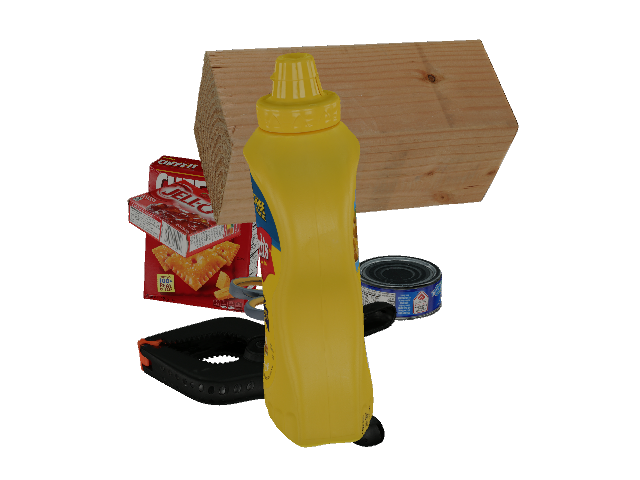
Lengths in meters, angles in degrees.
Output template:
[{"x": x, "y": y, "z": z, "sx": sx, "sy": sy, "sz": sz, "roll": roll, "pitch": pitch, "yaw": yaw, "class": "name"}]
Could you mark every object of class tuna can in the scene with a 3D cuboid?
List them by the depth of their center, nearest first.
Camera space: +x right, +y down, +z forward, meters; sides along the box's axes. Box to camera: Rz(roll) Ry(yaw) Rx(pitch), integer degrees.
[{"x": 0.073, "y": 0.044, "z": 1.015, "sx": 0.086, "sy": 0.034, "sz": 0.086, "roll": 0, "pitch": 20, "yaw": 0, "class": "tuna can"}]

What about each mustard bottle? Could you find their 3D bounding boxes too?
[{"x": -0.006, "y": 0.001, "z": 0.543, "sx": 0.058, "sy": 0.192, "sz": 0.096, "roll": -5, "pitch": 21, "yaw": -4, "class": "mustard bottle"}]

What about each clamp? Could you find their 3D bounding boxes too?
[{"x": -0.038, "y": 0.091, "z": 0.851, "sx": 0.210, "sy": 0.036, "sz": 0.164, "roll": 6, "pitch": 31, "yaw": 13, "class": "clamp"}]

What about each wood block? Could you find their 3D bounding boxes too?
[{"x": 0.022, "y": -0.079, "z": 0.765, "sx": 0.205, "sy": 0.091, "sz": 0.090, "roll": -5, "pitch": -33, "yaw": -17, "class": "wood block"}]

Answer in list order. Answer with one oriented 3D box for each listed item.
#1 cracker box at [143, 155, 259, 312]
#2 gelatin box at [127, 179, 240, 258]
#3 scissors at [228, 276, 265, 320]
[{"x": -0.176, "y": -0.008, "z": 1.602, "sx": 0.164, "sy": 0.214, "sz": 0.072, "roll": 8, "pitch": 19, "yaw": 9, "class": "cracker box"}, {"x": -0.132, "y": -0.023, "z": 1.040, "sx": 0.089, "sy": 0.030, "sz": 0.073, "roll": 30, "pitch": 37, "yaw": 33, "class": "gelatin box"}, {"x": -0.002, "y": 0.068, "z": 1.190, "sx": 0.201, "sy": 0.016, "sz": 0.096, "roll": 6, "pitch": 24, "yaw": -3, "class": "scissors"}]
